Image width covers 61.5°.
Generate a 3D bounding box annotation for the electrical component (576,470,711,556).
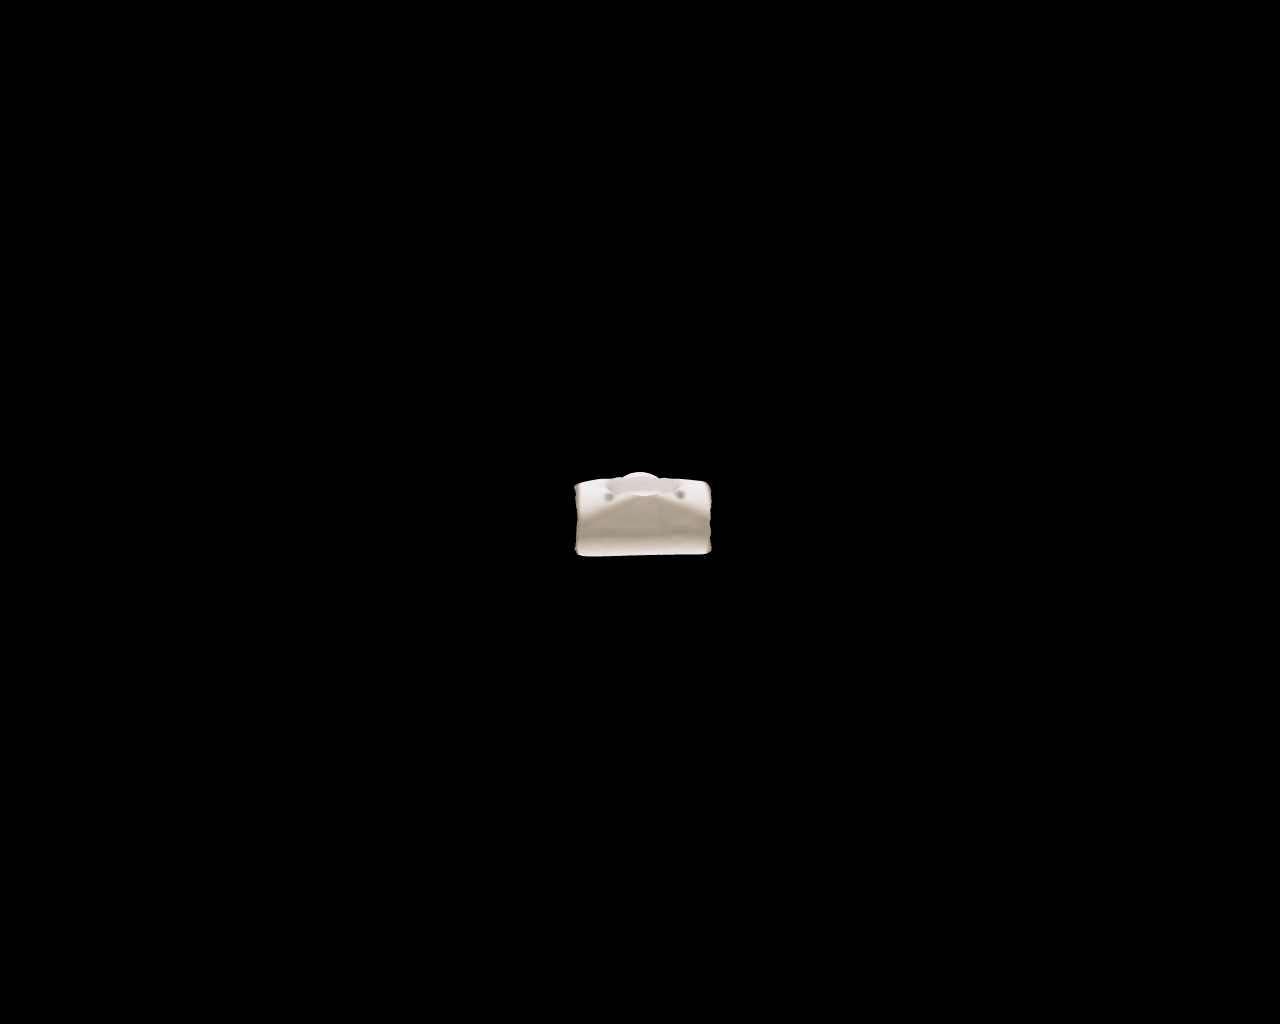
[{"bbox_3d":[0.001,-0.003,0.650,0.077,0.044,0.079,-1,20,-2],"label":"electrical component"}]
